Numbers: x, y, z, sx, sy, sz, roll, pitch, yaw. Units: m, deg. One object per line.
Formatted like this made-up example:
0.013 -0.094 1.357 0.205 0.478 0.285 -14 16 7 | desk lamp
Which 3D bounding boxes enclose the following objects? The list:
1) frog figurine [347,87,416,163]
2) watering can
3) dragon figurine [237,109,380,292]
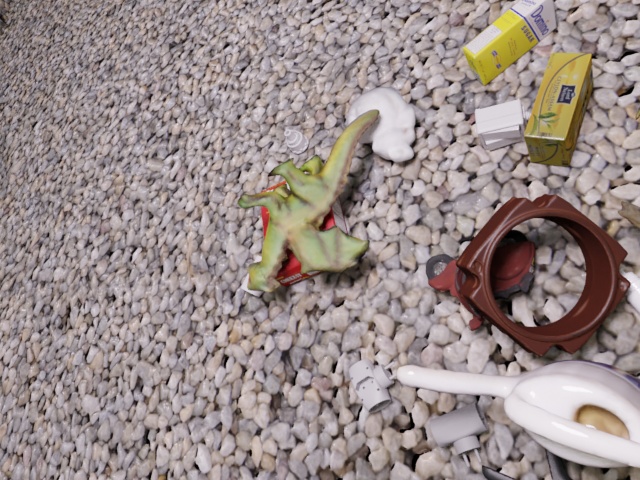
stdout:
0.127 -0.228 1.044 0.137 0.120 0.163 -10 50 6 | frog figurine
0.294 0.207 0.669 0.349 0.224 0.104 12 93 34 | watering can
0.003 -0.049 0.972 0.408 0.121 0.246 -37 71 8 | dragon figurine
